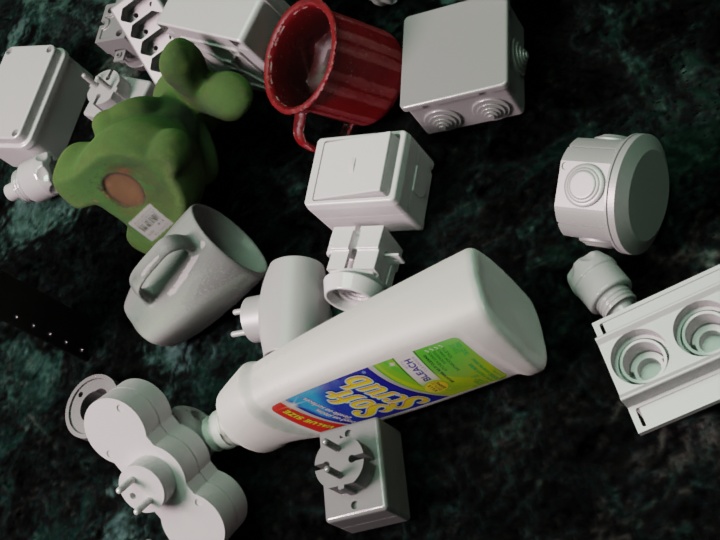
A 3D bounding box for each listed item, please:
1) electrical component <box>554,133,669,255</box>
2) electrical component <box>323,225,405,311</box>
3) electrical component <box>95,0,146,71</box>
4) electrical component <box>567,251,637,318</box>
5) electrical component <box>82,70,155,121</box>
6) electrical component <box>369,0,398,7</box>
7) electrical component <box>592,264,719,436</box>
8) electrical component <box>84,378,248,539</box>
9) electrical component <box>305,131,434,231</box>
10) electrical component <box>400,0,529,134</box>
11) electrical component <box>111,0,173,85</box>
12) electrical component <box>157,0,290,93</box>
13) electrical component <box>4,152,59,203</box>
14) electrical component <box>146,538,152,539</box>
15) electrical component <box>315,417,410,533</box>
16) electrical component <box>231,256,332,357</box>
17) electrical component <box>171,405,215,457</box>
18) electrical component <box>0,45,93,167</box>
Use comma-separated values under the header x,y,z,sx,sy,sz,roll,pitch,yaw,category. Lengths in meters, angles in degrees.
x,y,z,sx,sy,sz,roll,pitch,yaw,category
0.171,-0.052,0.722,0.051,0.080,0.080,10,72,39,electrical component
0.000,0.000,0.815,0.066,0.048,0.055,-1,59,30,electrical component
-0.221,-0.226,1.047,0.048,0.055,0.066,-2,66,29,electrical component
0.167,0.018,0.717,0.035,0.035,0.061,-39,55,8,electrical component
-0.228,-0.161,1.006,0.066,0.077,0.047,16,75,34,electrical component
0.021,-0.295,0.928,0.057,0.078,0.113,29,83,39,electrical component
0.216,0.045,0.657,0.121,0.063,0.078,-27,56,16,electrical component
-0.146,0.148,0.767,0.052,0.074,0.138,-40,90,28,electrical component
0.000,-0.068,0.838,0.096,0.061,0.061,-2,66,29,electrical component
0.082,-0.160,0.844,0.100,0.048,0.099,-9,62,26,electrical component
-0.179,-0.219,1.008,0.047,0.076,0.083,-31,90,17,electrical component
-0.100,-0.201,0.932,0.109,0.109,0.056,20,80,35,electrical component
-0.316,-0.085,1.040,0.062,0.043,0.043,-21,58,22,electrical component
-0.152,0.246,0.768,0.047,0.083,0.075,-42,91,5,electrical component
-0.005,0.135,0.731,0.047,0.077,0.065,-18,59,21,electrical component
-0.066,0.036,0.835,0.079,0.044,0.077,-11,62,25,electrical component
-0.137,0.139,0.827,0.048,0.048,0.062,41,99,37,electrical component
-0.328,-0.164,1.077,0.078,0.057,0.113,5,69,32,electrical component
